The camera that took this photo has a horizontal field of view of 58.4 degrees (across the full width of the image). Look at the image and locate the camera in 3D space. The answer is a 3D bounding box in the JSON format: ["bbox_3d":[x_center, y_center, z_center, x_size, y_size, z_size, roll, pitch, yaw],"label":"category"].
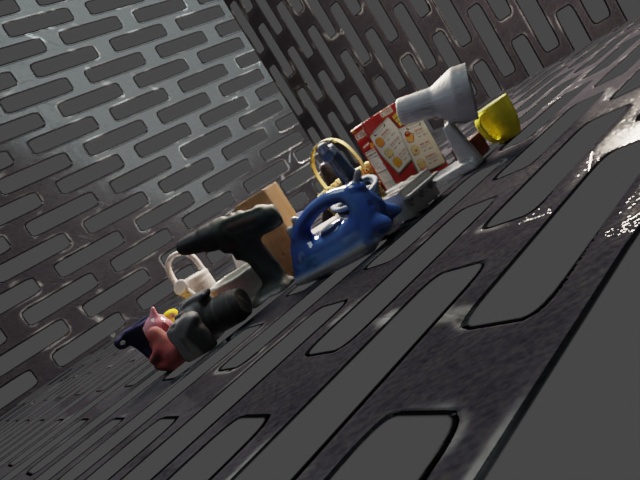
[{"bbox_3d":[-0.211,0.146,1.115,0.136,0.101,0.143,-30,7,20],"label":"camera"}]

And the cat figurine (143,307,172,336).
[{"bbox_3d":[-0.340,0.200,1.244,0.067,0.118,0.127,-36,7,-27],"label":"cat figurine"}]

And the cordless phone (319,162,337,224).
[{"bbox_3d":[0.032,-0.145,1.772,0.094,0.185,0.148,-27,9,41],"label":"cordless phone"}]

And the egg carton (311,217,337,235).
[{"bbox_3d":[0.012,0.004,1.255,0.107,0.069,0.150,-31,6,11],"label":"egg carton"}]

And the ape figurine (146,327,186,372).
[{"bbox_3d":[-0.303,0.209,1.120,0.078,0.092,0.076,-35,7,-22],"label":"ape figurine"}]

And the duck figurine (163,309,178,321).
[{"bbox_3d":[-0.340,0.206,1.351,0.104,0.086,0.077,-30,7,21],"label":"duck figurine"}]

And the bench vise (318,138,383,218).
[{"bbox_3d":[0.062,-0.118,1.261,0.121,0.220,0.207,-32,7,2],"label":"bench vise"}]

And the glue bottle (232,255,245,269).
[{"bbox_3d":[-0.207,0.046,1.524,0.037,0.173,0.078,-30,7,18],"label":"glue bottle"}]

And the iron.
[{"bbox_3d":[0.018,-0.020,1.085,0.257,0.141,0.119,-29,7,26],"label":"iron"}]

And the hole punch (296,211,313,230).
[{"bbox_3d":[-0.071,-0.033,1.848,0.101,0.091,0.108,-37,8,-36],"label":"hole punch"}]

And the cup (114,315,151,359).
[{"bbox_3d":[-0.442,0.255,1.429,0.118,0.095,0.091,-37,8,-36],"label":"cup"}]

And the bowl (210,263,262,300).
[{"bbox_3d":[-0.180,0.106,1.386,0.167,0.075,0.167,-32,6,4],"label":"bowl"}]

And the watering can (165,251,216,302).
[{"bbox_3d":[-0.327,0.115,1.488,0.101,0.194,0.172,-34,7,-14],"label":"watering can"}]

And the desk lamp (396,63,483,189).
[{"bbox_3d":[0.272,-0.245,1.240,0.203,0.213,0.118,-30,7,22],"label":"desk lamp"}]

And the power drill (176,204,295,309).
[{"bbox_3d":[-0.162,0.036,1.225,0.229,0.208,0.075,-33,7,-1],"label":"power drill"}]
